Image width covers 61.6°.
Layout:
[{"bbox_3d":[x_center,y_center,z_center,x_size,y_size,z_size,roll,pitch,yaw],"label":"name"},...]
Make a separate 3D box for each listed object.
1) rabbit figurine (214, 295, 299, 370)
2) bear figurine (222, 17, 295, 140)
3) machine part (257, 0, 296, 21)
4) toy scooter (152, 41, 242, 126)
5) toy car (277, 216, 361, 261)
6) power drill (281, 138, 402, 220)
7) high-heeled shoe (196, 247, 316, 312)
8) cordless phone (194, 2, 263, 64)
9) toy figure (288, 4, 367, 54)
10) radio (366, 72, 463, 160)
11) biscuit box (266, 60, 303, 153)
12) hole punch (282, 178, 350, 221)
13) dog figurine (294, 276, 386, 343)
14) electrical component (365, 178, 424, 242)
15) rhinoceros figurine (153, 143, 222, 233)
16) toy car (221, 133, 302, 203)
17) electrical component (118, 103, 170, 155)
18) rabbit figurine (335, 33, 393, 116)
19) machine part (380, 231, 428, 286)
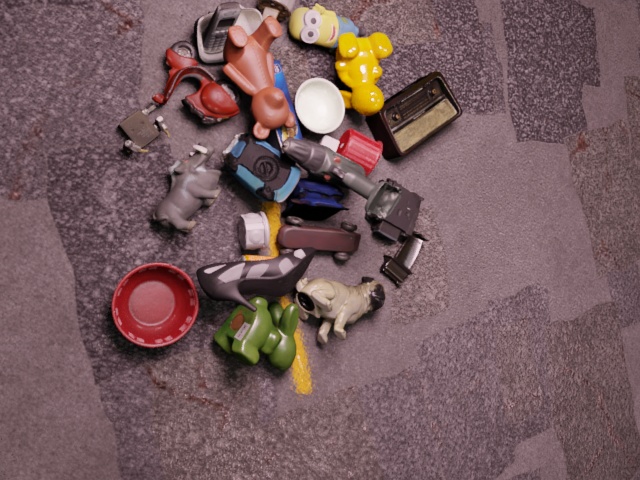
[{"bbox_3d":[-0.112,0.200,1.128,0.170,0.121,0.159,44,62,-36],"label":"rabbit figurine"},{"bbox_3d":[-0.112,-0.310,1.054,0.120,0.132,0.195,-26,89,-31],"label":"bear figurine"},{"bbox_3d":[-0.075,-0.572,1.170,0.079,0.079,0.243,23,78,-24],"label":"machine part"},{"bbox_3d":[-0.254,-0.294,1.076,0.183,0.075,0.135,43,71,-16],"label":"toy scooter"},{"bbox_3d":[-0.002,-0.004,1.202,0.202,0.053,0.089,3,105,-27],"label":"toy car"},{"bbox_3d":[0.050,-0.125,1.087,0.232,0.208,0.086,13,105,-56],"label":"power drill"},{"bbox_3d":[-0.126,0.054,1.089,0.145,0.086,0.249,34,43,16],"label":"high-heeled shoe"},{"bbox_3d":[-0.168,-0.428,1.061,0.146,0.184,0.088,-19,93,-25],"label":"cordless phone"},{"bbox_3d":[0.015,-0.468,1.212,0.180,0.089,0.082,-3,94,-35],"label":"toy figure"},{"bbox_3d":[0.230,-0.307,1.316,0.229,0.073,0.131,-37,105,-23],"label":"radio"},{"bbox_3d":[-0.095,-0.279,1.160,0.059,0.063,0.202,-21,98,-27],"label":"biscuit box"},{"bbox_3d":[-0.016,-0.098,1.170,0.142,0.116,0.092,9,77,-27],"label":"hole punch"},{"bbox_3d":[0.049,0.118,1.213,0.190,0.121,0.172,-40,109,-36],"label":"dog figurine"},{"bbox_3d":[0.177,-0.066,1.293,0.115,0.058,0.134,26,77,-21],"label":"electrical component"},{"bbox_3d":[-0.260,-0.104,1.073,0.112,0.073,0.190,31,77,-11],"label":"rhinoceros figurine"},{"bbox_3d":[-0.129,-0.142,1.117,0.161,0.103,0.109,32,72,-9],"label":"toy car"},{"bbox_3d":[-0.344,-0.211,1.044,0.102,0.045,0.078,-38,106,-22],"label":"electrical component"},{"bbox_3d":[0.087,-0.351,1.199,0.122,0.162,0.173,-10,76,-28],"label":"rabbit figurine"},{"bbox_3d":[0.207,0.037,1.316,0.084,0.039,0.139,41,74,-14],"label":"machine part"}]
